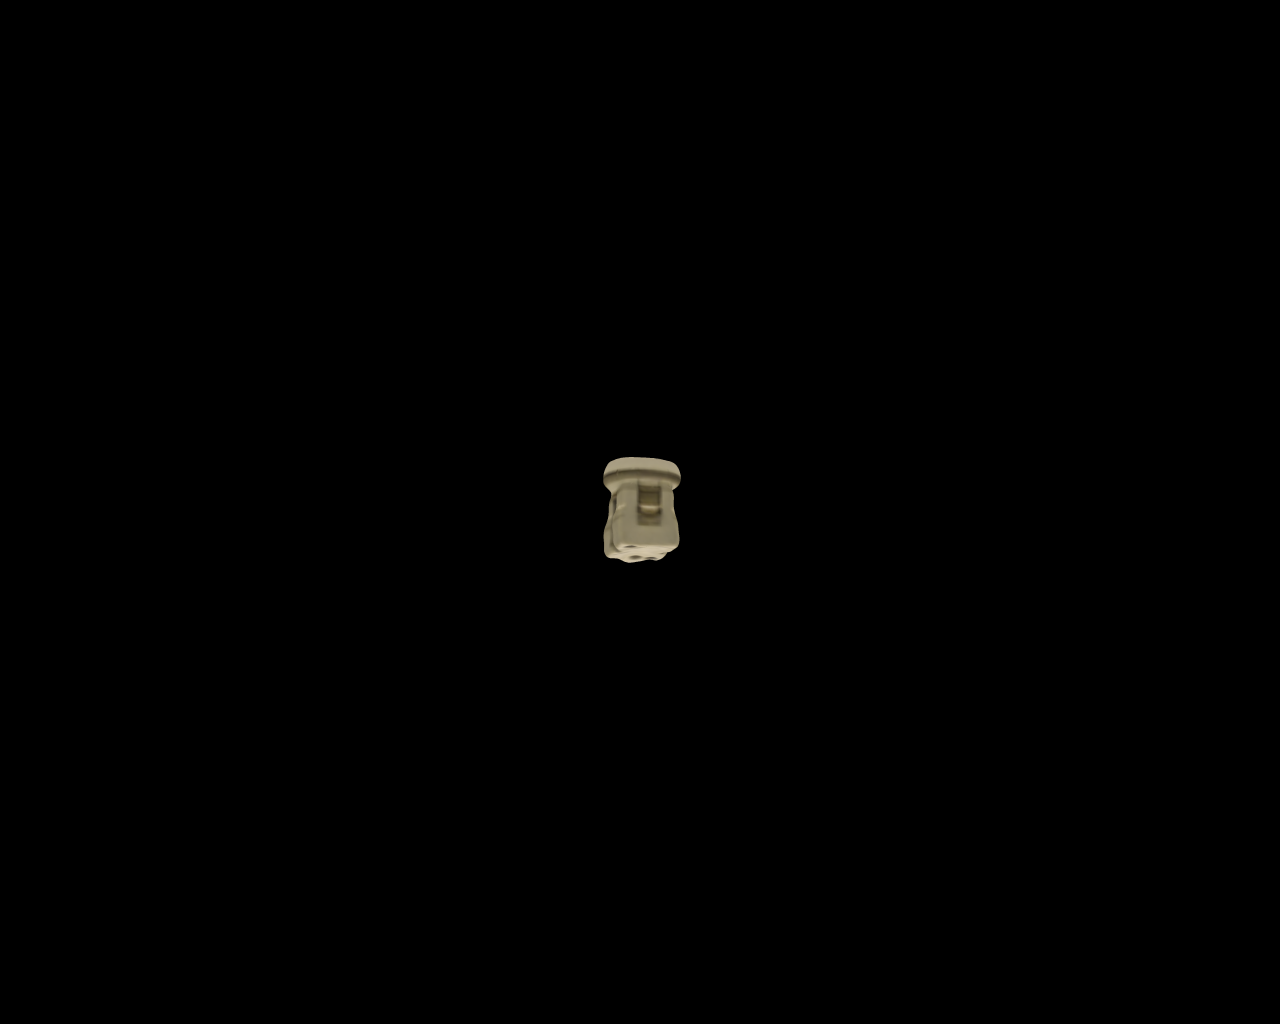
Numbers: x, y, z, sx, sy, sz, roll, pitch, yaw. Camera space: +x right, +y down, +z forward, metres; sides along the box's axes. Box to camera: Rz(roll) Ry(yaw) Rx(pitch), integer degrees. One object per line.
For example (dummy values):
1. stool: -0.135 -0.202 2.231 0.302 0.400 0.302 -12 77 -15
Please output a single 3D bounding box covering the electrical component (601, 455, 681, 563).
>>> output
1. electrical component: 0.001 -0.003 0.650 0.048 0.055 0.066 4 -14 -15
